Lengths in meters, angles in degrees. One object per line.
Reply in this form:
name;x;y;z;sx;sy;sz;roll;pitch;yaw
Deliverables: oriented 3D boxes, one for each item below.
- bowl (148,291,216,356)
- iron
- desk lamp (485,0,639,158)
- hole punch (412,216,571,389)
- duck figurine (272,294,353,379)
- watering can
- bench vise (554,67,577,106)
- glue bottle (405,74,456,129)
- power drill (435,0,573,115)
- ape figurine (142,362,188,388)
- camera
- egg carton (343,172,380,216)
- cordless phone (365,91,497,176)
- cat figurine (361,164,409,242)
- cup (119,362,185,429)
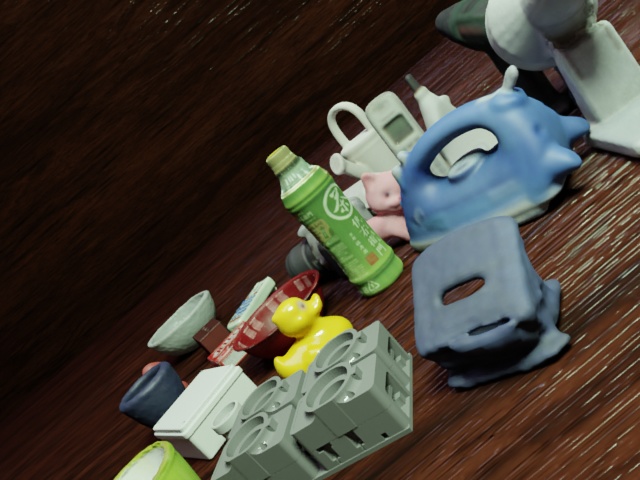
bowl;-0.275;0.188;1.206;0.167;0.075;0.167;-39;13;11
iron;0.164;-0.082;0.662;0.257;0.141;0.119;-29;17;43
desk lamp;0.276;-0.209;0.595;0.118;0.214;0.203;-39;13;10
hole punch;0.125;0.048;0.449;0.108;0.091;0.101;-32;16;36
duck figurine;-0.022;0.111;0.683;0.105;0.086;0.077;-44;13;-14
watering can;0.086;-0.183;1.120;0.100;0.194;0.173;-33;15;32
bench vise;0.320;-0.303;0.774;0.121;0.220;0.207;-39;13;10
glue bottle;0.186;-0.184;0.874;0.078;0.173;0.037;-47;14;-25
power drill;0.262;-0.257;0.819;0.075;0.208;0.229;-41;13;1
ape figurine;-0.245;0.233;0.917;0.076;0.092;0.077;-42;13;-4
camera;0.009;0.003;0.930;0.136;0.101;0.143;-32;15;34
egg carton;0.071;-0.058;1.026;0.150;0.069;0.107;-34;14;29
cordless phone;0.161;-0.143;0.780;0.147;0.185;0.094;-39;13;10
cat figurine;0.086;-0.043;0.818;0.128;0.118;0.067;-39;13;8
cup;-0.227;0.237;0.843;0.091;0.095;0.117;-41;12;2
